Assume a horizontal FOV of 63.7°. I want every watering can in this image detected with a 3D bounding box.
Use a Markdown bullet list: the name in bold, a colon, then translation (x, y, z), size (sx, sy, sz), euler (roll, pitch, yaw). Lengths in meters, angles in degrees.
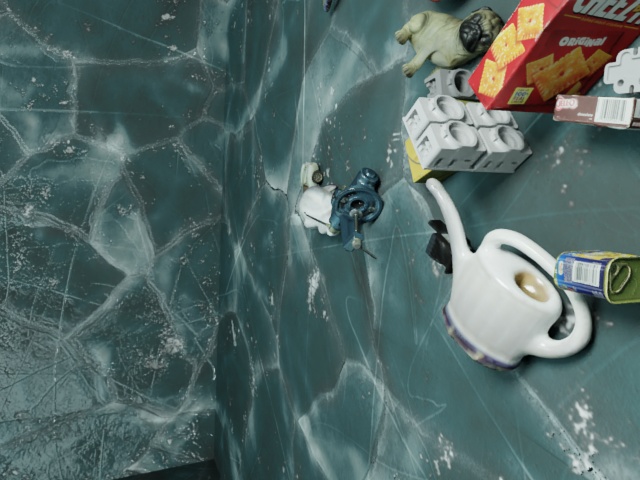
- **watering can**: translation (0.270, 0.067, 0.849), size (0.353, 0.105, 0.219), euler (48, 134, 33)

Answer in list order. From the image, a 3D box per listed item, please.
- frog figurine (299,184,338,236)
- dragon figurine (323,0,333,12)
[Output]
- **frog figurine**: translation (0.004, -0.073, 1.456), size (0.135, 0.122, 0.163), euler (-42, 39, 35)
- **dragon figurine**: translation (0.084, -0.797, 1.327), size (0.407, 0.122, 0.245), euler (153, 132, -71)
